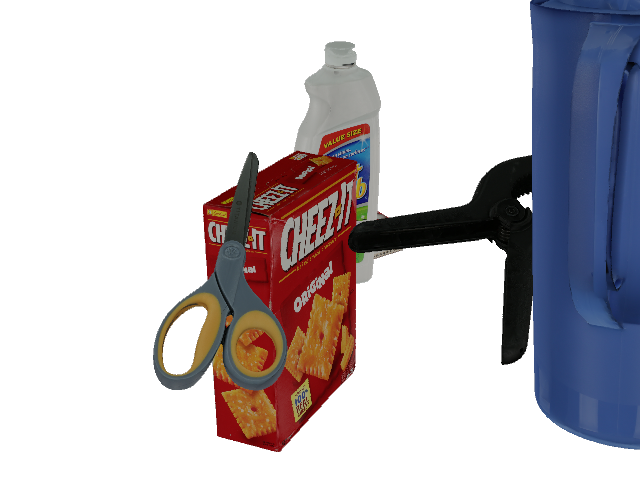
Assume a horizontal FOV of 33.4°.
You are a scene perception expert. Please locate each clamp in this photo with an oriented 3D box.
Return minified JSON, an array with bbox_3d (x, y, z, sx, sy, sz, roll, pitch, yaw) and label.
[{"bbox_3d":[0.150,-0.003,0.821,0.209,0.036,0.165,-31,56,-22],"label":"clamp"}]

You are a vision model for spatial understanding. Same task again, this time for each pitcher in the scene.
[{"bbox_3d":[0.171,-0.012,0.574,0.149,0.243,0.145,-5,18,-14],"label":"pitcher"}]

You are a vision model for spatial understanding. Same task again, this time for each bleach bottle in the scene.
[{"bbox_3d":[0.009,-0.076,1.089,0.102,0.251,0.068,-4,26,-10],"label":"bleach bottle"}]

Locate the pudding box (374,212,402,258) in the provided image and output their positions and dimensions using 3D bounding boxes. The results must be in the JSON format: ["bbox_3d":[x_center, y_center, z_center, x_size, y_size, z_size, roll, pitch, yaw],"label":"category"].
[{"bbox_3d":[0.032,-0.005,1.314,0.113,0.039,0.090,-18,30,-26],"label":"pudding box"}]

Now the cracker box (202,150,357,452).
[{"bbox_3d":[-0.027,0.048,0.926,0.072,0.214,0.164,10,24,24],"label":"cracker box"}]

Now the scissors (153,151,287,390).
[{"bbox_3d":[-0.046,0.024,0.738,0.096,0.201,0.016,21,-35,10],"label":"scissors"}]
